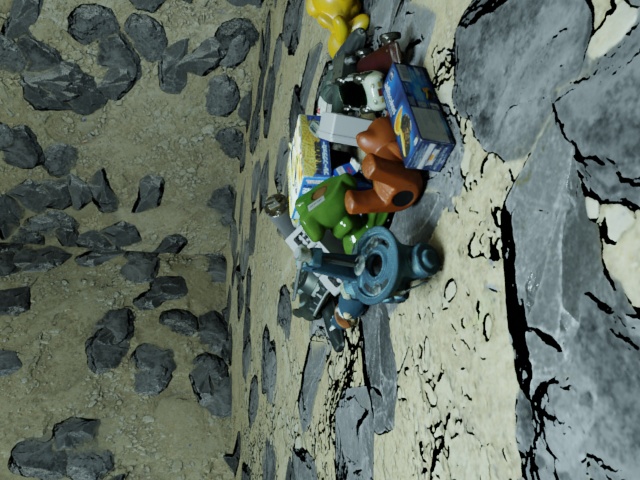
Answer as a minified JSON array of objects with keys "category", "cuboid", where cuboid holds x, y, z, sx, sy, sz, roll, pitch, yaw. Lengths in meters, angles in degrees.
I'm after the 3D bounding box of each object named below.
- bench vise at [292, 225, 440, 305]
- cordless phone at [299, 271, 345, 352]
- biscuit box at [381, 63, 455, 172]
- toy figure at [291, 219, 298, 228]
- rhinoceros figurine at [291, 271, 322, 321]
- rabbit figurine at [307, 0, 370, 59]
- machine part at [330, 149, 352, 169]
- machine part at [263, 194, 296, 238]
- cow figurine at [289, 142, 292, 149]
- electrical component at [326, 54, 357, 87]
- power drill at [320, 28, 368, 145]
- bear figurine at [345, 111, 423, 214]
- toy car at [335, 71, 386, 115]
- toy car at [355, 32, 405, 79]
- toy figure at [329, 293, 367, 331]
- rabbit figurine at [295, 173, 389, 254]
[{"category":"bench vise","cuboid":[0.056,0.043,0.841,0.224,0.240,0.129,-9,73,58]},{"category":"cordless phone","cuboid":[0.026,0.151,1.217,0.146,0.089,0.184,116,143,-51]},{"category":"biscuit box","cuboid":[0.152,-0.200,0.858,0.062,0.059,0.203,112,157,-47]},{"category":"toy figure","cuboid":[-0.037,-0.111,1.478,0.089,0.082,0.180,153,123,-72]},{"category":"rhinoceros figurine","cuboid":[-0.029,0.116,1.398,0.112,0.073,0.190,137,135,-70]},{"category":"rabbit figurine","cuboid":[0.055,-0.504,1.255,0.162,0.122,0.173,-143,45,-61]},{"category":"machine part","cuboid":[0.037,-0.121,1.262,0.179,0.056,0.179,-175,90,-73]},{"category":"machine part","cuboid":[-0.099,-0.065,1.554,0.243,0.079,0.079,56,-152,-62]},{"category":"cow figurine","cuboid":[-0.017,-0.234,1.448,0.068,0.098,0.167,68,171,-29]},{"category":"electrical component","cuboid":[0.045,-0.359,1.141,0.094,0.021,0.063,6,88,58]},{"category":"power drill","cuboid":[0.053,-0.335,1.221,0.232,0.086,0.207,143,125,-69]},{"category":"bear figurine","cuboid":[0.100,-0.143,0.913,0.120,0.132,0.196,120,145,-46]},{"category":"toy car","cuboid":[0.078,-0.282,1.028,0.202,0.056,0.073,-135,28,-70]},{"category":"toy car","cuboid":[0.120,-0.335,1.026,0.202,0.053,0.089,-161,60,-73]},{"category":"toy figure","cuboid":[0.057,0.146,1.106,0.058,0.064,0.154,46,149,18]},{"category":"rabbit figurine","cuboid":[0.056,-0.039,1.027,0.159,0.170,0.121,-40,26,2]}]
